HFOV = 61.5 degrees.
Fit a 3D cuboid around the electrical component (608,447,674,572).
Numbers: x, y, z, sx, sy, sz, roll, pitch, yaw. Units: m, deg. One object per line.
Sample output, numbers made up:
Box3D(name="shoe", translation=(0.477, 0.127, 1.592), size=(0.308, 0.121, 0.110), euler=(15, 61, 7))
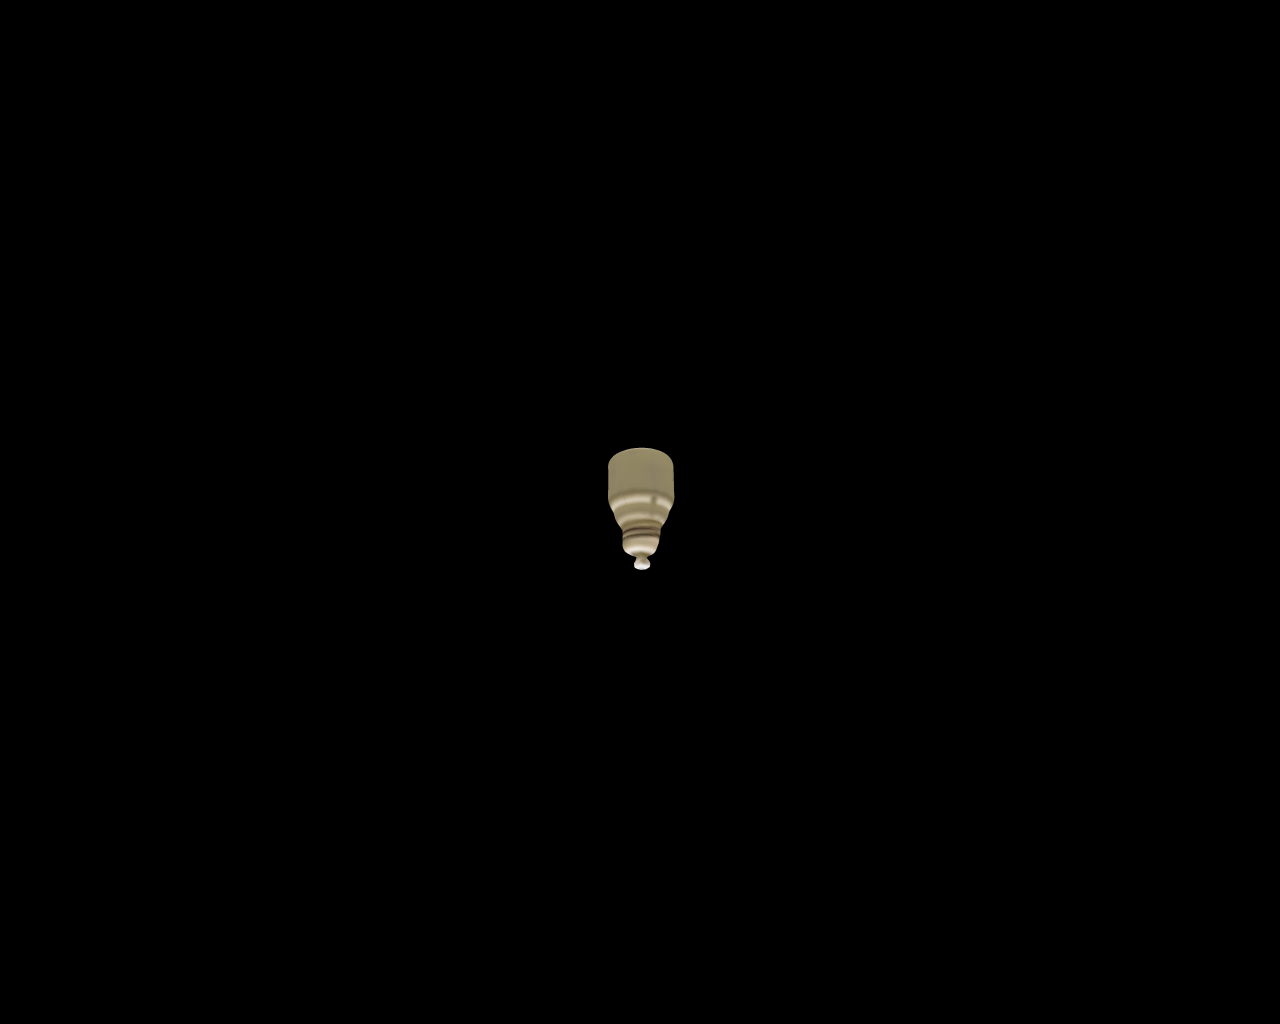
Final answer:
Box3D(name="electrical component", translation=(0.001, -0.003, 0.650), size=(0.040, 0.078, 0.040), euler=(0, -22, 0))
